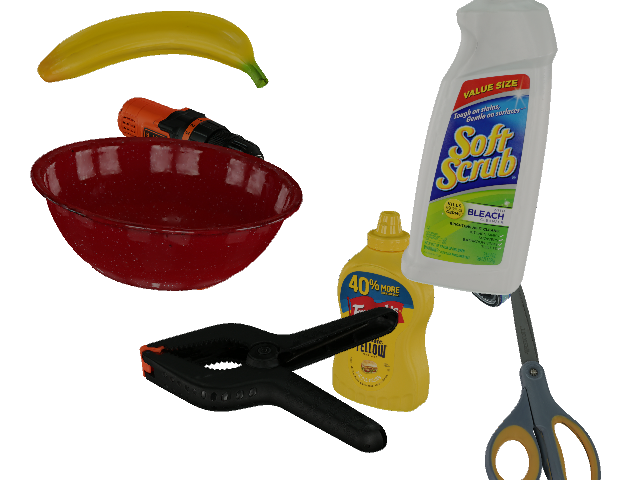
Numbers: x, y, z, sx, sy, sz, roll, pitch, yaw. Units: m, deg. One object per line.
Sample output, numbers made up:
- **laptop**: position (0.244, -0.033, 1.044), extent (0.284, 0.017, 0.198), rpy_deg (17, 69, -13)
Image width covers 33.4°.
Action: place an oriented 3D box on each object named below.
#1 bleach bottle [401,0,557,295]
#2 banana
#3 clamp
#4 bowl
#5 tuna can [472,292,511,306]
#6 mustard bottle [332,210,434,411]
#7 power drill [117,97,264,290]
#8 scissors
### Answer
- **bleach bottle**: position (0.123, -0.086, 0.824), extent (0.103, 0.251, 0.068), rpy_deg (9, 23, 15)
- **banana**: position (-0.144, -0.169, 0.929), extent (0.197, 0.069, 0.037), rpy_deg (0, -33, -3)
- **clamp**: position (-0.037, 0.096, 0.851), extent (0.210, 0.036, 0.164), rpy_deg (6, 31, 13)
- **bowl**: position (-0.094, -0.013, 0.647), extent (0.162, 0.055, 0.162), rpy_deg (7, 21, -3)
- **tuna can**: position (0.198, 0.038, 1.285), extent (0.033, 0.086, 0.086), rpy_deg (-36, 10, -15)
- **mustard bottle**: position (0.062, 0.066, 1.039), extent (0.096, 0.192, 0.058), rpy_deg (12, 18, 30)
- **power drill**: position (-0.134, -0.045, 1.118), extent (0.185, 0.188, 0.057), rpy_deg (25, 36, 32)
- **scissors**: position (0.154, 0.119, 0.850), extent (0.096, 0.202, 0.016), rpy_deg (-15, -29, -13)
